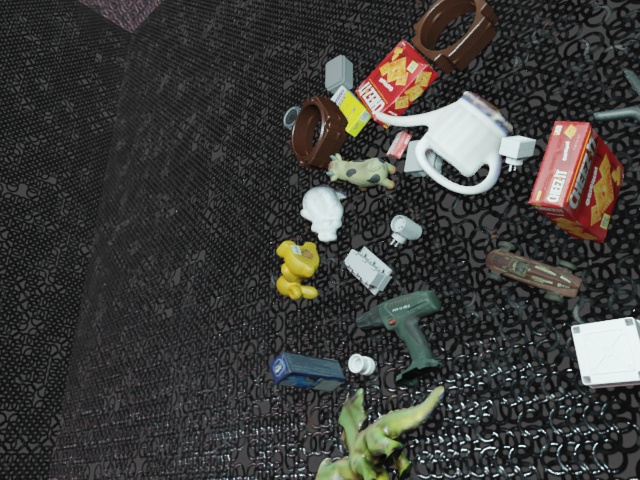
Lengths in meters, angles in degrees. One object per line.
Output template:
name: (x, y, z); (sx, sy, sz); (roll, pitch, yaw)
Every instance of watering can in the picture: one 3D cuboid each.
watering can: (0.314, -0.270, 1.263); (0.223, 0.104, 0.351); (-47, 71, 12)

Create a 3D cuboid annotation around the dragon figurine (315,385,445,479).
dragon figurine: (0.114, 0.441, 1.185); (0.409, 0.121, 0.246); (-57, 35, 6)

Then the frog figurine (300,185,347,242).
frog figurine: (0.005, -0.076, 1.517); (0.137, 0.120, 0.163); (0, 59, 25)
